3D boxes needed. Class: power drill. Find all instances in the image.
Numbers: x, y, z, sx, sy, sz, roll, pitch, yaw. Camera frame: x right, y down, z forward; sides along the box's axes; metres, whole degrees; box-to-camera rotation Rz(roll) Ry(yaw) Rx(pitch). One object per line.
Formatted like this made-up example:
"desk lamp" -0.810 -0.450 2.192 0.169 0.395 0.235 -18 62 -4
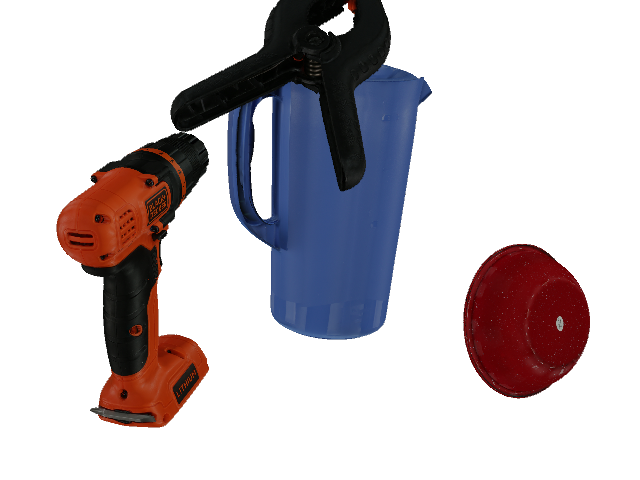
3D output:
"power drill" -0.124 0.026 0.782 0.057 0.188 0.184 4 23 19

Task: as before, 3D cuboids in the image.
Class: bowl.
"bowl" 0.224 0.084 1.093 0.161 0.162 0.055 0 -1 -34

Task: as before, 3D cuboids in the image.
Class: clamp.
"clamp" 0.002 -0.103 0.654 0.120 0.171 0.039 32 -29 9

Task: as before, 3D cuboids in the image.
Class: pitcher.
"pitcher" 0.005 -0.039 0.954 0.149 0.243 0.144 10 17 17
